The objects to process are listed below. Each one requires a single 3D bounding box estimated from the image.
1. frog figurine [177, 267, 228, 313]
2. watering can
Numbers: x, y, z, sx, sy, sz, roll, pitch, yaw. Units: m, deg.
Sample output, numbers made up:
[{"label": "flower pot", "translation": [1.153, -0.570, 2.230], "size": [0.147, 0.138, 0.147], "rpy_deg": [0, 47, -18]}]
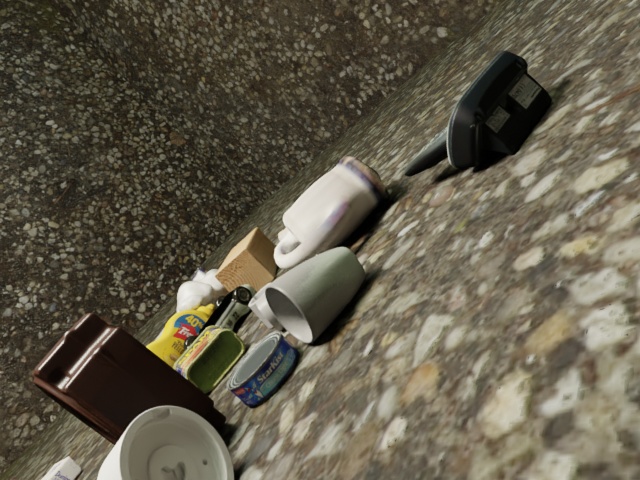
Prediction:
[{"label": "frog figurine", "translation": [-0.244, 0.127, 1.106], "size": [0.122, 0.139, 0.159], "rpy_deg": [43, -13, -11]}, {"label": "watering can", "translation": [0.003, -0.045, 0.902], "size": [0.225, 0.103, 0.349], "rpy_deg": [-43, 10, -1]}]
